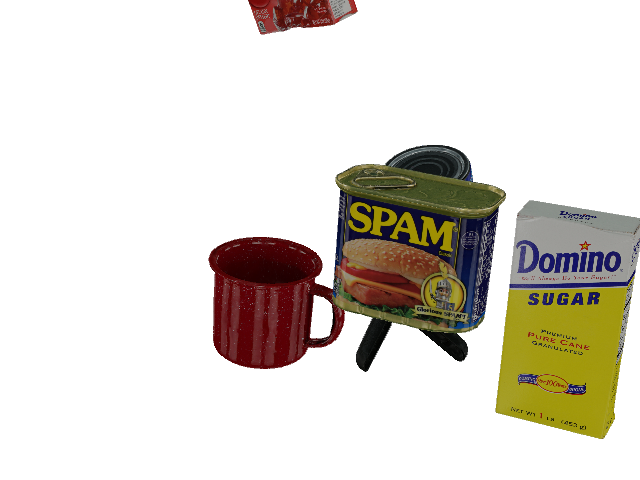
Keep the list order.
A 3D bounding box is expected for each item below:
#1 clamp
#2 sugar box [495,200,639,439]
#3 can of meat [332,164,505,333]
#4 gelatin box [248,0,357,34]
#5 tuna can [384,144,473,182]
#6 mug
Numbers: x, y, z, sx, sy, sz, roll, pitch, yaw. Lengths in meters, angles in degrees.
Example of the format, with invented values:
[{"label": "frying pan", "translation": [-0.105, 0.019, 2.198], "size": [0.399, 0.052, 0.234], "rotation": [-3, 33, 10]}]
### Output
[{"label": "clamp", "translation": [0.098, 0.076, 1.184], "size": [0.120, 0.171, 0.039], "rotation": [5, -43, -5]}, {"label": "sugar box", "translation": [0.196, 0.063, 0.850], "size": [0.093, 0.176, 0.048], "rotation": [10, 23, 23]}, {"label": "can of meat", "translation": [0.058, 0.005, 0.665], "size": [0.102, 0.084, 0.057], "rotation": [13, 22, 23]}, {"label": "gelatin box", "translation": [-0.022, -0.191, 0.776], "size": [0.030, 0.073, 0.089], "rotation": [-35, 26, -33]}, {"label": "tuna can", "translation": [0.098, -0.053, 0.987], "size": [0.086, 0.034, 0.086], "rotation": [-9, 37, 7]}, {"label": "mug", "translation": [-0.036, 0.055, 0.879], "size": [0.117, 0.081, 0.093], "rotation": [12, 25, 15]}]
